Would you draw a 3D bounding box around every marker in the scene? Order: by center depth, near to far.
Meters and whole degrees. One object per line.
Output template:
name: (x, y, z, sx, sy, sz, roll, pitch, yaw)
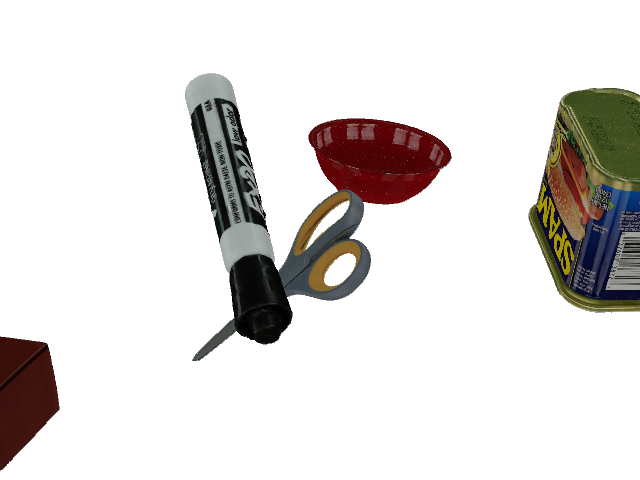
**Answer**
marker: (-0.030, -0.014, 0.374, 0.020, 0.121, 0.020, -10, -41, -9)

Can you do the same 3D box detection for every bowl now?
bowl: (0.063, -0.085, 1.204, 0.162, 0.055, 0.162, 6, 27, -3)

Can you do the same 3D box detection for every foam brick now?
foam brick: (-0.211, 0.103, 0.675, 0.053, 0.051, 0.078, 6, 29, 22)

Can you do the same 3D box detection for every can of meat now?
can of meat: (0.158, -0.025, 0.589, 0.057, 0.084, 0.102, 0, 37, -6)

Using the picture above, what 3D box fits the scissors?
scissors: (-0.028, 0.049, 0.835, 0.016, 0.202, 0.096, 27, 18, -38)
